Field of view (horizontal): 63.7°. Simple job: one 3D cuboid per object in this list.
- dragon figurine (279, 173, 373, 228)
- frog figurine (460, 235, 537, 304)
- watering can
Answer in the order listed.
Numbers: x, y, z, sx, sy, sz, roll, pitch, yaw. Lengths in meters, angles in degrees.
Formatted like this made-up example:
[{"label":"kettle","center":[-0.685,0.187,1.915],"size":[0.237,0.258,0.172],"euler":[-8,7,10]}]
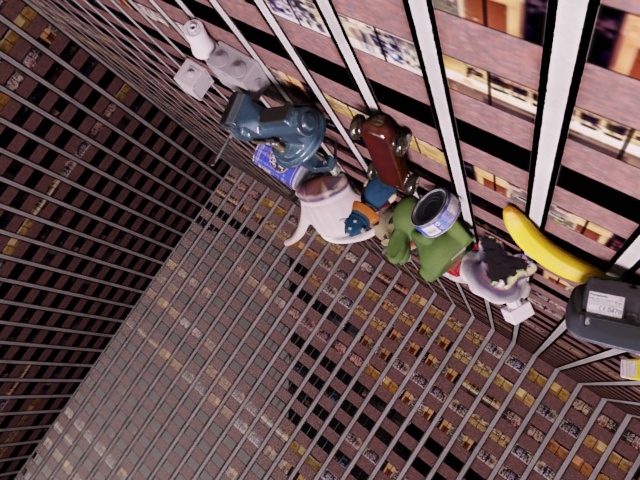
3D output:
[{"label":"dragon figurine","center":[0.043,-0.120,1.592],"size":[0.240,0.122,0.415],"euler":[25,-175,-39]},{"label":"frog figurine","center":[0.344,0.074,1.019],"size":[0.137,0.124,0.157],"euler":[14,161,13]},{"label":"watering can","center":[0.004,-0.070,1.399],"size":[0.346,0.106,0.220],"euler":[-9,127,30]}]
